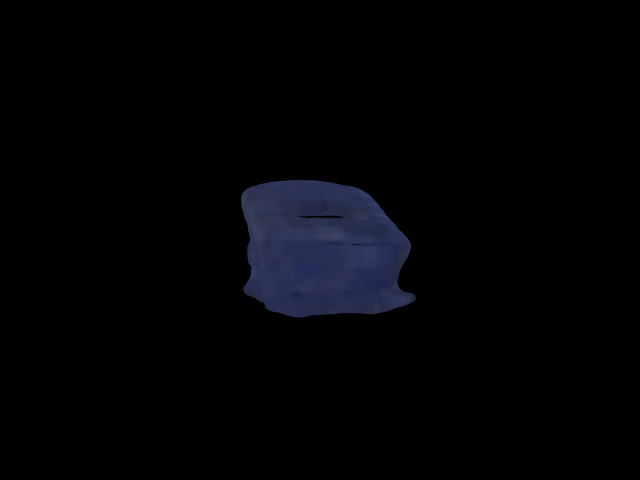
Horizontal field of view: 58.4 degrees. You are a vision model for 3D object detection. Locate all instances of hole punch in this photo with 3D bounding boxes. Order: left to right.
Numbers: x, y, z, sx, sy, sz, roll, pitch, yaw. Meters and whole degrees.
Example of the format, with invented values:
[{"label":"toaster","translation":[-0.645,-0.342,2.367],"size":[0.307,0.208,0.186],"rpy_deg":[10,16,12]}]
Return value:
[{"label":"hole punch","translation":[0.004,0.001,0.400],"size":[0.109,0.091,0.101],"rpy_deg":[-1,2,-19]}]
